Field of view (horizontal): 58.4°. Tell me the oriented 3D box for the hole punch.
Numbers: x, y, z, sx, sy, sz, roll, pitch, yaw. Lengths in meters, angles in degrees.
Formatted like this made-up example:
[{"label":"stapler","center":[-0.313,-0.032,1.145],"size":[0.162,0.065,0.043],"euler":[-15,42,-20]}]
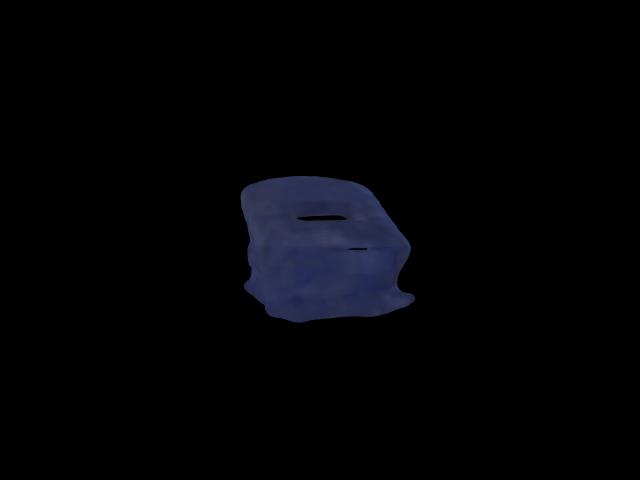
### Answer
[{"label":"hole punch","center":[0.004,0.001,0.400],"size":[0.109,0.091,0.101],"euler":[-2,7,-19]}]
